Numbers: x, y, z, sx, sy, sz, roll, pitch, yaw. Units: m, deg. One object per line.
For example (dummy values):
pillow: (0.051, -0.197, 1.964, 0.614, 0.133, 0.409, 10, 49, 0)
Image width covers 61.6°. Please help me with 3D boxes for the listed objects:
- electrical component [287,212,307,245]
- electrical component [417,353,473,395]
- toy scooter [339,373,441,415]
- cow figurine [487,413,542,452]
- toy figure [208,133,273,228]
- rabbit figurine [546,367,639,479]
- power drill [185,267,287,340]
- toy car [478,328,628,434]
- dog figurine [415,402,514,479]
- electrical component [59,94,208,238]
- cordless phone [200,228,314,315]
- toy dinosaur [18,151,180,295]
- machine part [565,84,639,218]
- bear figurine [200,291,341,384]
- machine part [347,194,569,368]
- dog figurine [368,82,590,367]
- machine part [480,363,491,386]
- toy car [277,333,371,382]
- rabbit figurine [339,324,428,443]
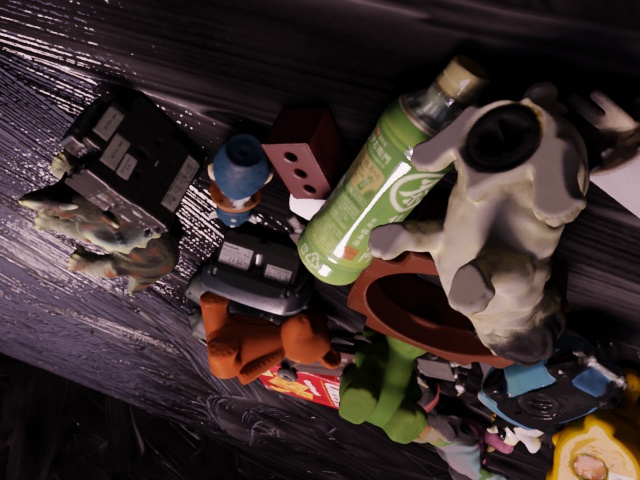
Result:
electrical component: (-0.001, -0.002, 0.662, 0.063, 0.021, 0.093, 0, 142, 35)
electrical component: (0.187, 0.204, 0.838, 0.102, 0.045, 0.078, 8, 148, 25)
toy scooter: (0.131, 0.289, 0.957, 0.184, 0.075, 0.135, -19, 149, 14)
cow figurine: (0.316, 0.282, 0.851, 0.098, 0.068, 0.167, 30, 147, 0)
toy figure: (-0.089, -0.061, 0.595, 0.064, 0.058, 0.154, 31, 155, -1)
rabbit figurine: (0.361, 0.239, 0.686, 0.122, 0.173, 0.162, -8, 93, 41)
power drill: (-0.138, 0.144, 0.937, 0.232, 0.086, 0.207, 32, 153, -12)
toy car: (0.271, 0.153, 0.639, 0.109, 0.103, 0.161, 32, 135, -9)
dog figurine: (0.245, 0.377, 1.023, 0.219, 0.108, 0.191, 30, 153, -3)
electrical component: (-0.201, -0.085, 0.575, 0.058, 0.115, 0.134, -14, 133, 41)
cordless phone: (-0.076, 0.059, 0.771, 0.147, 0.088, 0.184, 17, 169, 11)
toy dinosaur: (-0.270, -0.002, 0.768, 0.192, 0.131, 0.404, 15, 156, 15)
machine part: (0.266, -0.031, 0.371, 0.243, 0.079, 0.079, 33, 149, -14)
bear figurine: (-0.068, 0.139, 0.787, 0.196, 0.120, 0.131, -7, 140, -10)
machine part: (0.141, 0.050, 0.582, 0.201, 0.087, 0.201, 21, 149, 3)
dog figurine: (0.151, 0.000, 0.404, 0.190, 0.172, 0.121, 29, -165, -46)
machine part: (0.243, 0.168, 0.751, 0.084, 0.039, 0.138, -5, 139, 27)
toy car: (0.007, 0.198, 0.910, 0.202, 0.089, 0.053, -5, 136, 39)
rabbit figurine: (0.111, 0.165, 0.745, 0.121, 0.170, 0.159, 28, -169, -3)
